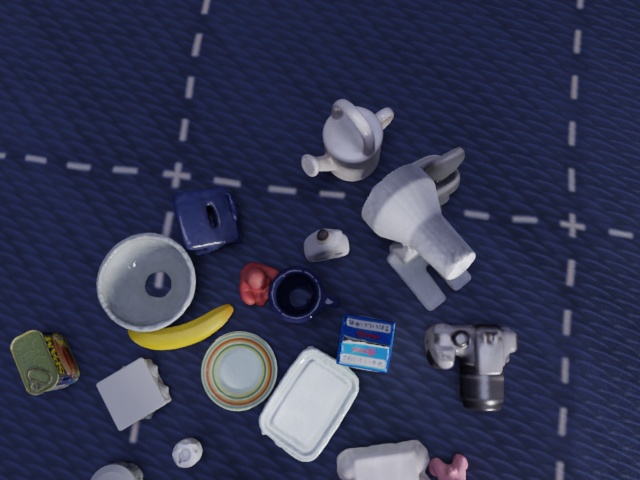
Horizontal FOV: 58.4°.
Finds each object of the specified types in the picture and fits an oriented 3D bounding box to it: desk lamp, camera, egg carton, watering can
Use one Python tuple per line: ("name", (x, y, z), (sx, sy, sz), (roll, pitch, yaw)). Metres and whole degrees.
("desk lamp", (0.164, -0.001, 0.909), (0.118, 0.213, 0.203), (-38, 81, -4))
("camera", (0.247, 0.205, 0.929), (0.143, 0.101, 0.137), (1, 80, 2))
("egg carton", (0.104, 0.383, 0.920), (0.150, 0.069, 0.107), (-9, 80, 1))
("watering can", (0.050, -0.165, 0.951), (0.101, 0.194, 0.173), (31, 83, 7))

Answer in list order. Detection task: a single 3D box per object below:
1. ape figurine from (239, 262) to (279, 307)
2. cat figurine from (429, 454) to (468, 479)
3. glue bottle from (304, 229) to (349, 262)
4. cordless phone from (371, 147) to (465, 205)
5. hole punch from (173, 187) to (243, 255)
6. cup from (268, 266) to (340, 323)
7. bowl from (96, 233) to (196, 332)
("ape figurine", (-0.106, 0.070, 0.969), (0.078, 0.092, 0.076), (-23, 80, -2))
("cat figurine", (0.220, 0.408, 0.887), (0.067, 0.118, 0.128), (-15, 80, 0))
("glue bottle", (0.009, 0.003, 0.935), (0.078, 0.173, 0.037), (-10, 80, 1))
("cordless phone", (0.162, -0.099, 0.940), (0.147, 0.185, 0.094), (-32, 80, -3))
("hole punch", (-0.192, -0.038, 0.991), (0.101, 0.091, 0.108), (-17, 80, -1))
("cup", (-0.023, 0.097, 0.960), (0.117, 0.095, 0.092), (10, 81, 4))
("bowl", (-0.288, 0.075, 0.984), (0.167, 0.075, 0.167), (0, 80, 2))
